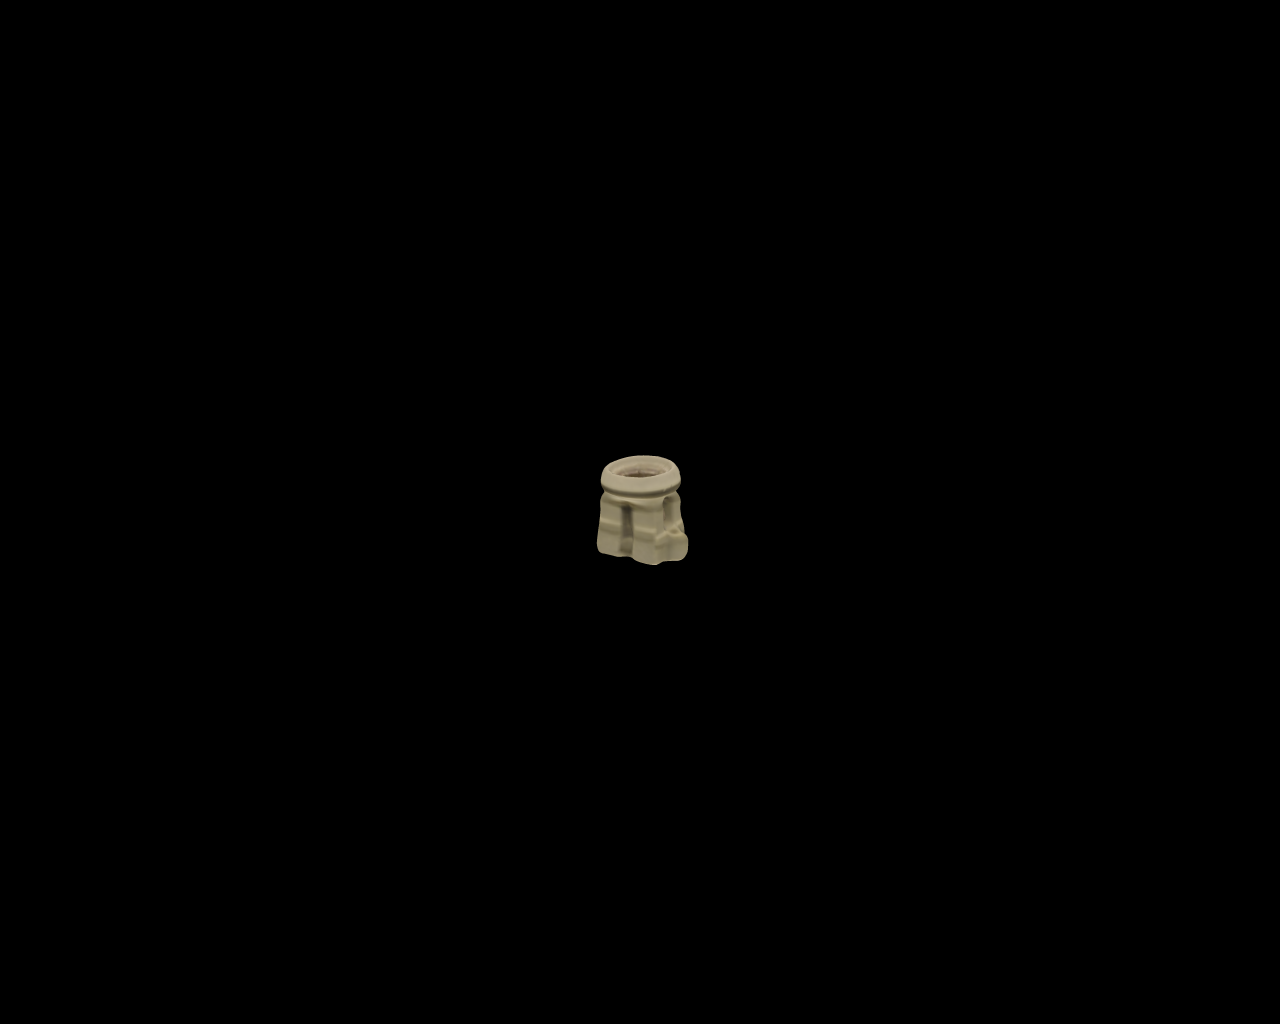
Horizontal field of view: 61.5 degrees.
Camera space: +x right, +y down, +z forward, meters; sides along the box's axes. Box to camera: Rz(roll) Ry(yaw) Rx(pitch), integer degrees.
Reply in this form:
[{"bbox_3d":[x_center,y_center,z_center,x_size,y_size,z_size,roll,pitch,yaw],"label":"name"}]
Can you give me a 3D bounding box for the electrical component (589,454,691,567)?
[{"bbox_3d":[0.001,-0.003,0.650,0.066,0.055,0.048,11,23,27],"label":"electrical component"}]
